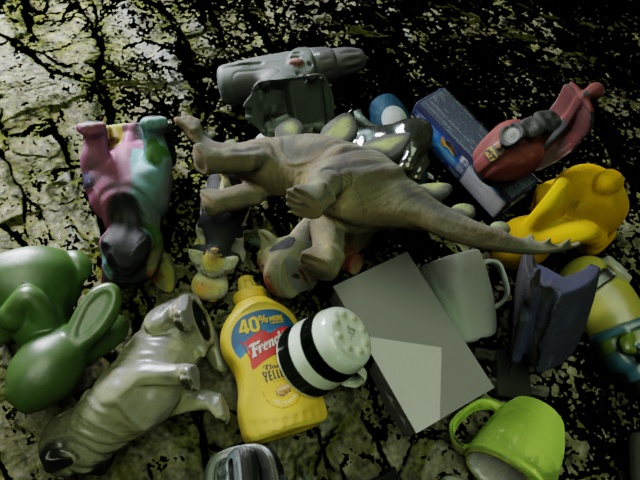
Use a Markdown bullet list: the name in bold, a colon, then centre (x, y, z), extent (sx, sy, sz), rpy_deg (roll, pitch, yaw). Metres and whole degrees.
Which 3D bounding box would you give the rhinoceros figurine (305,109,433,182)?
- **rhinoceros figurine**: centre (0.057, -0.127, 0.733), extent (0.191, 0.073, 0.112), rpy_deg (1, 85, 23)

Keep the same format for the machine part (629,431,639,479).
- **machine part**: centre (0.378, 0.300, 0.577), extent (0.079, 0.079, 0.243), rpy_deg (16, 63, 2)

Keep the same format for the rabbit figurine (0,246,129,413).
- **rabbit figurine**: centre (-0.292, 0.100, 0.582), extent (0.159, 0.121, 0.170), rpy_deg (-15, 58, -21)

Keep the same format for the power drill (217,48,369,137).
- **power drill**: centre (-0.030, -0.221, 0.752), extent (0.232, 0.085, 0.207), rpy_deg (-9, 37, -2)

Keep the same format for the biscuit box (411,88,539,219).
- **biscuit box**: centre (0.216, -0.129, 0.781), extent (0.063, 0.059, 0.203), rpy_deg (-32, 72, -18)

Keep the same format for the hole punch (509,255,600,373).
- **hole punch**: centre (0.271, 0.085, 0.626), extent (0.092, 0.142, 0.116), rpy_deg (14, 28, 17)

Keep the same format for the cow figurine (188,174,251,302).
- **cow figurine**: centre (-0.122, -0.011, 0.669), extent (0.068, 0.098, 0.167), rpy_deg (8, 63, -9)

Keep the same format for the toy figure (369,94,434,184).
- **toy figure**: centre (0.115, -0.139, 0.780), extent (0.064, 0.057, 0.154), rpy_deg (-29, 66, 23)

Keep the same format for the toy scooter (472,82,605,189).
- **toy scooter**: centre (0.286, -0.139, 0.685), extent (0.184, 0.135, 0.075), rpy_deg (-22, 71, -14)

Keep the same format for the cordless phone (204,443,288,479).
- **cordless phone**: centre (-0.062, 0.261, 0.493), extent (0.089, 0.184, 0.146), rpy_deg (-3, 64, -12)

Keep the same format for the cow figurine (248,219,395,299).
- **cow figurine**: centre (-0.001, -0.002, 0.675), extent (0.127, 0.085, 0.195), rpy_deg (8, 41, 40)

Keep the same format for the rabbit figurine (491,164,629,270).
- **rabbit figurine**: centre (0.309, -0.016, 0.701), extent (0.173, 0.162, 0.122), rpy_deg (-29, 82, 0)

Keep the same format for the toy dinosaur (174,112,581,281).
- **toy dinosaur**: centre (0.030, -0.058, 0.587), extent (0.472, 0.105, 0.198), rpy_deg (28, 47, 21)

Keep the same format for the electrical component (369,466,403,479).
- **electrical component**: centre (0.046, 0.314, 0.548), extent (0.134, 0.058, 0.115), rpy_deg (-22, 66, -15)

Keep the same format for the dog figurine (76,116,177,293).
- **dog figurine**: centre (-0.233, -0.041, 0.676), extent (0.108, 0.192, 0.219), rpy_deg (-4, 99, -11)

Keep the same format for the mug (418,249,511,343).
- **mug**: centre (0.188, 0.072, 0.675), extent (0.109, 0.081, 0.107), rpy_deg (-10, 77, -17)

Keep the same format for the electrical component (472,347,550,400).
- **electrical component**: centre (0.234, 0.164, 0.660), extent (0.094, 0.021, 0.063), rpy_deg (10, 63, 0)

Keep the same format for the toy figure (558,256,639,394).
- **toy figure**: centre (0.368, 0.102, 0.673), extent (0.089, 0.082, 0.180), rpy_deg (-10, 68, -13)

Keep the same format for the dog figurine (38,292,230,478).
- **dog figurine**: centre (-0.210, 0.152, 0.590), extent (0.191, 0.121, 0.172), rpy_deg (-20, 33, 3)

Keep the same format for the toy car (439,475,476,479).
- **toy car**: centre (0.207, 0.323, 0.562), extent (0.202, 0.056, 0.073), rpy_deg (30, 58, 8)
